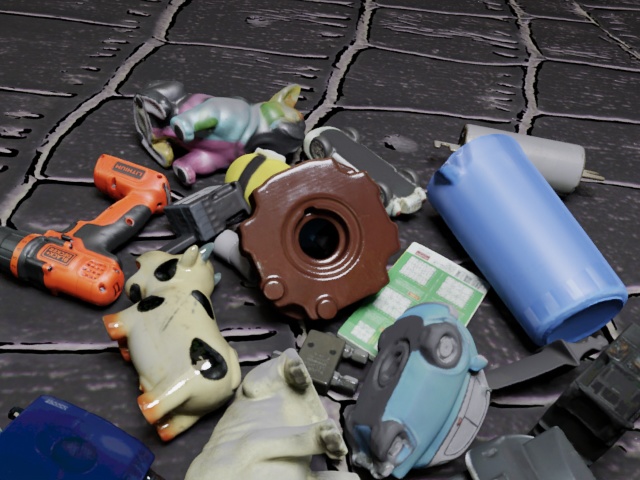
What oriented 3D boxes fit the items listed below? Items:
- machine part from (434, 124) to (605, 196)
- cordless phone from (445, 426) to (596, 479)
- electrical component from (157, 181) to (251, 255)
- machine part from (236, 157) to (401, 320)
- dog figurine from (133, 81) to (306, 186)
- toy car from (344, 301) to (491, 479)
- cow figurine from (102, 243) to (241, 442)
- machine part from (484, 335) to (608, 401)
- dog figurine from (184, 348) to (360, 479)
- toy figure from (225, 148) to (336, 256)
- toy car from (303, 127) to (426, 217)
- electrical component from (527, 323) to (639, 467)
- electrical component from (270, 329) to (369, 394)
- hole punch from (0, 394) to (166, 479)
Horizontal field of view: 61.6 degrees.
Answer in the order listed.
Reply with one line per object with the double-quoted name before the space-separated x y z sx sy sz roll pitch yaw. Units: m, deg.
"machine part" 0.286 -0.116 0.783 0.243 0.079 0.079 12 45 5
"cordless phone" 0.137 0.242 0.422 0.184 0.088 0.147 -20 51 -10
"electrical component" -0.150 -0.025 0.636 0.119 0.047 0.075 -33 21 -32
"machine part" -0.001 -0.002 0.580 0.179 0.056 0.179 1 84 -10
"dog figurine" -0.128 -0.169 0.765 0.219 0.108 0.192 -26 51 -34
"toy car" 0.098 0.142 0.482 0.103 0.109 0.161 30 70 -11
"cow figurine" -0.137 0.080 0.528 0.127 0.085 0.195 -24 50 -20
"machine part" 0.210 0.129 0.539 0.139 0.084 0.039 -15 74 -10
"dog figurine" -0.077 0.185 0.434 0.191 0.121 0.172 -25 18 -7
"toy figure" -0.044 -0.048 0.670 0.089 0.082 0.180 -28 57 -33
"toy car" 0.059 -0.097 0.750 0.073 0.056 0.202 -26 55 -36
"electrical component" 0.269 0.143 0.498 0.134 0.114 0.058 -28 57 -28
"electrical component" -0.001 0.121 0.547 0.094 0.021 0.063 15 45 14
"hole punch" -0.193 0.180 0.398 0.142 0.092 0.116 28 45 -3
